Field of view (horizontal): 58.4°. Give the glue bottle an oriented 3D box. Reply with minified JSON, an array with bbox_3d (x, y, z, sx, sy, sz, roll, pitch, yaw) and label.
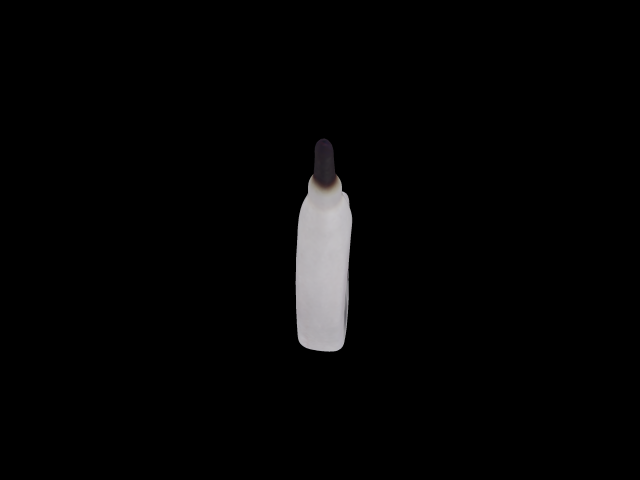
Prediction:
[{"bbox_3d":[0.004,0.001,0.400,0.037,0.173,0.078,4,46,5],"label":"glue bottle"}]
